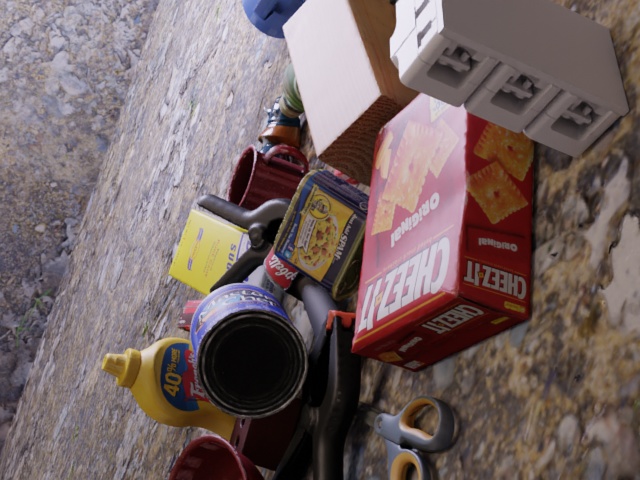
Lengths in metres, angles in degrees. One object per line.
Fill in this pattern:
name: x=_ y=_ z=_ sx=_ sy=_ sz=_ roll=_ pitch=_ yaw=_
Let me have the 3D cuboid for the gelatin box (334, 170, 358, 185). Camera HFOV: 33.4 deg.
gelatin box: x=0.049 y=-0.108 z=1.118 sx=0.073 sy=0.030 sz=0.089 roll=-16 pitch=57 yaw=67

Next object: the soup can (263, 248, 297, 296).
soup can: x=-0.007 y=0.001 z=1.113 sx=0.102 sy=0.068 sz=0.068 roll=-59 pitch=23 yaw=31

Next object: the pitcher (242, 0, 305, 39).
pitcher: x=-0.025 y=-0.347 z=1.376 sx=0.243 sy=0.149 sz=0.145 roll=147 pitch=118 yaw=-65

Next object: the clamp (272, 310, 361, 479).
clamp: x=0.006 y=0.170 z=0.953 sx=0.165 sy=0.036 sz=0.210 roll=-137 pitch=58 yaw=-66

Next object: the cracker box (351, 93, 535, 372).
cracker box: x=0.097 y=-0.021 z=0.852 sx=0.164 sy=0.072 sz=0.213 roll=-39 pitch=38 yaw=57

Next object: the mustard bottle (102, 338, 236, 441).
mustard bottle: x=-0.140 y=0.155 z=1.142 sx=0.058 sy=0.191 sz=0.096 roll=-47 pitch=31 yaw=49

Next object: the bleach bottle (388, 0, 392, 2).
bleach bottle: x=0.076 y=-0.319 z=1.190 sx=0.251 sy=0.068 sz=0.102 roll=136 pitch=148 yaw=-56

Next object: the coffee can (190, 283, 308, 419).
coffee can: x=-0.071 y=0.103 z=1.025 sx=0.140 sy=0.102 sz=0.103 roll=-141 pitch=70 yaw=-79

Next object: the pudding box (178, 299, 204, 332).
pudding box: x=-0.092 y=0.101 z=1.183 sx=0.090 sy=0.113 sz=0.039 roll=-10 pitch=59 yaw=68

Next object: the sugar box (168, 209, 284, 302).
sugar box: x=-0.109 y=0.030 z=1.299 sx=0.176 sy=0.048 sz=0.093 roll=22 pitch=94 yaw=49

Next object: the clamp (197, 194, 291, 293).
clamp: x=-0.070 y=-0.012 z=1.207 sx=0.172 sy=0.039 sz=0.120 roll=-20 pitch=88 yaw=28

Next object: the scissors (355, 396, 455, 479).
scissors: x=0.054 y=0.171 z=0.876 sx=0.202 sy=0.016 sz=0.096 roll=151 pitch=132 yaw=-65

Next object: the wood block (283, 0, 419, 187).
wood block: x=0.039 y=-0.157 z=1.038 sx=0.091 sy=0.090 sz=0.206 roll=-44 pitch=39 yaw=28

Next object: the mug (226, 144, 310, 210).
mug: x=-0.054 y=-0.066 z=1.277 sx=0.117 sy=0.081 sz=0.093 roll=-57 pitch=24 yaw=36

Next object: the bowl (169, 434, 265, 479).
bowl: x=-0.091 y=0.272 z=1.035 sx=0.162 sy=0.055 sz=0.162 roll=-21 pitch=63 yaw=49

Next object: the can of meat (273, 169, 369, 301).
can of meat: x=0.011 y=-0.007 z=1.024 sx=0.057 sy=0.084 sz=0.102 roll=-14 pitch=-48 yaw=-61

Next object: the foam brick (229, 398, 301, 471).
foam brick: x=-0.057 y=0.192 z=1.098 sx=0.053 sy=0.051 sz=0.078 roll=-4 pitch=69 yaw=69
